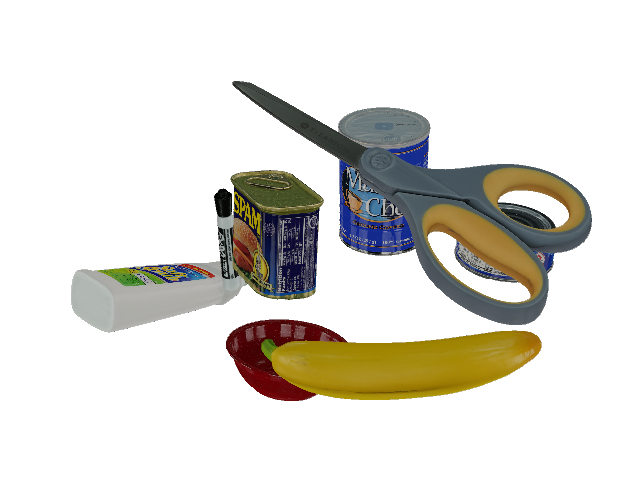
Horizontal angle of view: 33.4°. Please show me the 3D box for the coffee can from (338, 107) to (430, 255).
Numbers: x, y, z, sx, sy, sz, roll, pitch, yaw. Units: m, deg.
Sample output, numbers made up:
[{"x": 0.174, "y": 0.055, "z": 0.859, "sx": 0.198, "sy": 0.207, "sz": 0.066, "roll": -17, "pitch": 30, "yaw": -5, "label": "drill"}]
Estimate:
[{"x": 0.072, "y": -0.068, "z": 1.222, "sx": 0.103, "sy": 0.140, "sz": 0.103, "roll": -1, "pitch": 30, "yaw": 0, "label": "coffee can"}]

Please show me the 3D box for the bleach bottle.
[{"x": -0.206, "y": 0.065, "z": 1.457, "sx": 0.250, "sy": 0.068, "sz": 0.103, "roll": -10, "pitch": 25, "yaw": -44, "label": "bleach bottle"}]

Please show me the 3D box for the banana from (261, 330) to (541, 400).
[{"x": 0.051, "y": 0.080, "z": 0.723, "sx": 0.198, "sy": 0.037, "sz": 0.069, "roll": 0, "pitch": 29, "yaw": 8, "label": "banana"}]

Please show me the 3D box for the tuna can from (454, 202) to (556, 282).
[{"x": 0.160, "y": 0.000, "z": 0.923, "sx": 0.086, "sy": 0.034, "sz": 0.086, "roll": 2, "pitch": 29, "yaw": -1, "label": "tuna can"}]

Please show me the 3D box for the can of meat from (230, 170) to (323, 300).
[{"x": -0.039, "y": -0.005, "z": 0.909, "sx": 0.057, "sy": 0.084, "sz": 0.102, "roll": -6, "pitch": 22, "yaw": -22, "label": "can of meat"}]

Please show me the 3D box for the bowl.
[{"x": -0.041, "y": 0.159, "z": 1.361, "sx": 0.162, "sy": 0.055, "sz": 0.162, "roll": 5, "pitch": 21, "yaw": -2, "label": "bowl"}]

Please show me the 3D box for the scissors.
[{"x": 0.049, "y": -0.039, "z": 0.525, "sx": 0.096, "sy": 0.202, "sz": 0.016, "roll": -27, "pitch": -34, "yaw": -22, "label": "scissors"}]

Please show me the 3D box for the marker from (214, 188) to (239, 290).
[{"x": -0.100, "y": -0.001, "z": 1.138, "sx": 0.020, "sy": 0.121, "sz": 0.020, "roll": -2, "pitch": 32, "yaw": 1, "label": "marker"}]
